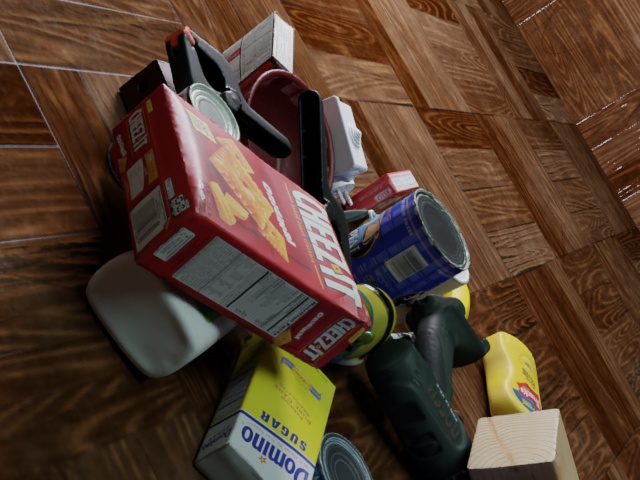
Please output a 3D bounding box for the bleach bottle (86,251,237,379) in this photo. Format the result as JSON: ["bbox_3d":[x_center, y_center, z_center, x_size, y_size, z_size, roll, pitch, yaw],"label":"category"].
[{"bbox_3d":[-0.101,0.031,0.925,0.102,0.068,0.250,55,21,-3],"label":"bleach bottle"}]

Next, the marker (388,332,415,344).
[{"bbox_3d":[0.093,0.117,1.241,0.120,0.020,0.020,7,55,-60],"label":"marker"}]

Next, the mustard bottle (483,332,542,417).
[{"bbox_3d":[0.253,0.213,1.383,0.096,0.058,0.191,50,25,-27],"label":"mustard bottle"}]

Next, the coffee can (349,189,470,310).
[{"bbox_3d":[0.079,0.022,1.179,0.102,0.140,0.103,43,28,-30],"label":"coffee can"}]

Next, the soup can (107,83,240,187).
[{"bbox_3d":[-0.131,-0.086,0.956,0.068,0.102,0.068,43,28,-30],"label":"soup can"}]

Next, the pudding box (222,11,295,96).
[{"bbox_3d":[-0.073,-0.201,1.222,0.039,0.090,0.113,42,28,-30],"label":"pudding box"}]

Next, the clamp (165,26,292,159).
[{"bbox_3d":[-0.094,-0.118,1.014,0.171,0.039,0.120,51,29,-21],"label":"clamp"}]

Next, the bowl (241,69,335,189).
[{"bbox_3d":[-0.050,-0.099,1.149,0.161,0.055,0.162,19,66,-53],"label":"bowl"}]

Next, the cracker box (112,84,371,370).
[{"bbox_3d":[-0.063,-0.010,0.877,0.213,0.072,0.164,35,24,-40],"label":"cracker box"}]

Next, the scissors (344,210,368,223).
[{"bbox_3d":[-0.007,0.001,1.130,0.201,0.016,0.096,12,83,-54],"label":"scissors"}]

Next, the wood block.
[{"bbox_3d":[0.228,0.292,1.117,0.090,0.090,0.206,-59,133,-59],"label":"wood block"}]

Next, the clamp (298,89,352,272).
[{"bbox_3d":[-0.012,-0.024,1.066,0.164,0.036,0.210,-55,137,-51],"label":"clamp"}]

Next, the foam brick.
[{"bbox_3d":[-0.149,-0.126,1.032,0.051,0.053,0.078,11,51,-59],"label":"foam brick"}]

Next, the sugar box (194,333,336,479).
[{"bbox_3d":[-0.041,0.155,0.905,0.093,0.048,0.176,49,24,-17],"label":"sugar box"}]

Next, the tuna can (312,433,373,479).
[{"bbox_3d":[0.013,0.216,0.948,0.086,0.034,0.086,44,26,-29],"label":"tuna can"}]

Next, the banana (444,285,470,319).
[{"bbox_3d":[0.166,0.086,1.404,0.069,0.037,0.197,35,26,-6],"label":"banana"}]

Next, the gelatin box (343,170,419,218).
[{"bbox_3d":[0.078,-0.057,1.357,0.030,0.073,0.089,61,24,5],"label":"gelatin box"}]
